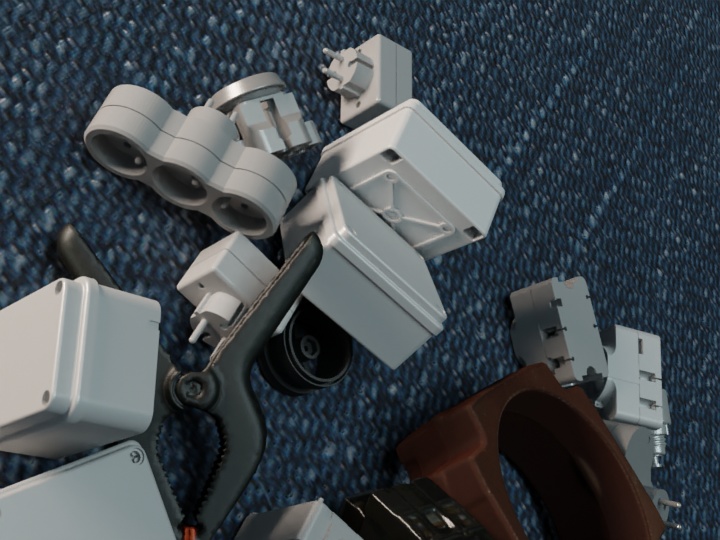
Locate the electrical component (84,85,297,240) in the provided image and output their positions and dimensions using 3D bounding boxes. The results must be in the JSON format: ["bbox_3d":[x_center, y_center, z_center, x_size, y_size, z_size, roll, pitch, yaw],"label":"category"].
[{"bbox_3d":[-0.105,-0.083,0.719,0.138,0.052,0.073,27,58,-7],"label":"electrical component"}]

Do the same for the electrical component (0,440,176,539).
[{"bbox_3d":[-0.159,0.164,0.592,0.109,0.056,0.108,-17,85,-45],"label":"electrical component"}]

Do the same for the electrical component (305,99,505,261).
[{"bbox_3d":[0.034,-0.062,0.822,0.109,0.109,0.056,41,53,-23],"label":"electrical component"}]

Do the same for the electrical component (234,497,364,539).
[{"bbox_3d":[-0.037,0.187,0.665,0.061,0.096,0.061,46,49,-18],"label":"electrical component"}]

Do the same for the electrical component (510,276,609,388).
[{"bbox_3d":[0.170,0.057,0.935,0.050,0.056,0.089,-1,75,-43],"label":"electrical component"}]

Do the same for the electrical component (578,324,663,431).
[{"bbox_3d":[0.233,0.100,0.968,0.056,0.050,0.089,15,62,-16],"label":"electrical component"}]

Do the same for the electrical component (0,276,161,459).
[{"bbox_3d":[-0.166,0.056,0.590,0.057,0.113,0.078,20,61,-39],"label":"electrical component"}]

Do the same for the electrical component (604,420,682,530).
[{"bbox_3d":[0.231,0.196,0.891,0.052,0.074,0.138,-17,106,-47],"label":"electrical component"}]

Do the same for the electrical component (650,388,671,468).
[{"bbox_3d":[0.269,0.145,1.001,0.040,0.040,0.078,12,66,-39],"label":"electrical component"}]

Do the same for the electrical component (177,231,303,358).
[{"bbox_3d":[-0.088,0.027,0.718,0.065,0.047,0.076,45,48,-19],"label":"electrical component"}]

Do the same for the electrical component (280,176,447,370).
[{"bbox_3d":[0.000,0.000,0.770,0.109,0.056,0.108,41,14,-23],"label":"electrical component"}]

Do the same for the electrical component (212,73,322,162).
[{"bbox_3d":[-0.074,-0.106,0.777,0.078,0.058,0.057,-21,88,-33],"label":"electrical component"}]

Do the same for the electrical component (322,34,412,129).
[{"bbox_3d":[0.000,-0.155,0.871,0.077,0.047,0.065,20,60,-37],"label":"electrical component"}]
